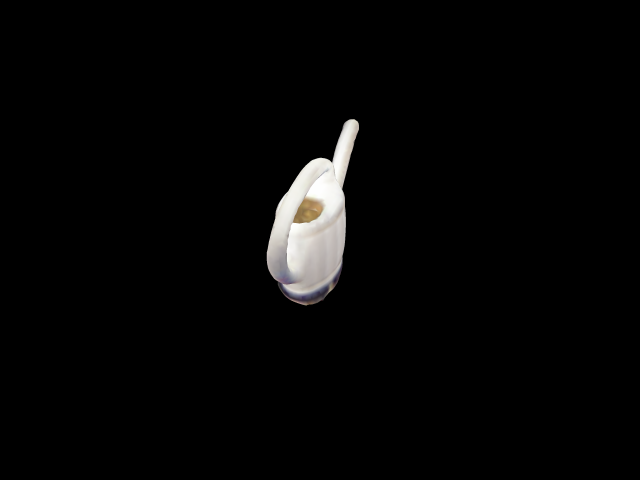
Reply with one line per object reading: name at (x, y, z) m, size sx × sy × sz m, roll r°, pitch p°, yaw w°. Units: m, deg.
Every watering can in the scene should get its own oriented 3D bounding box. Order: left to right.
watering can at (0.003, -0.043, 0.850) m, size 0.104 × 0.219 × 0.355 m, roll 14°, pitch 41°, yaw 17°
